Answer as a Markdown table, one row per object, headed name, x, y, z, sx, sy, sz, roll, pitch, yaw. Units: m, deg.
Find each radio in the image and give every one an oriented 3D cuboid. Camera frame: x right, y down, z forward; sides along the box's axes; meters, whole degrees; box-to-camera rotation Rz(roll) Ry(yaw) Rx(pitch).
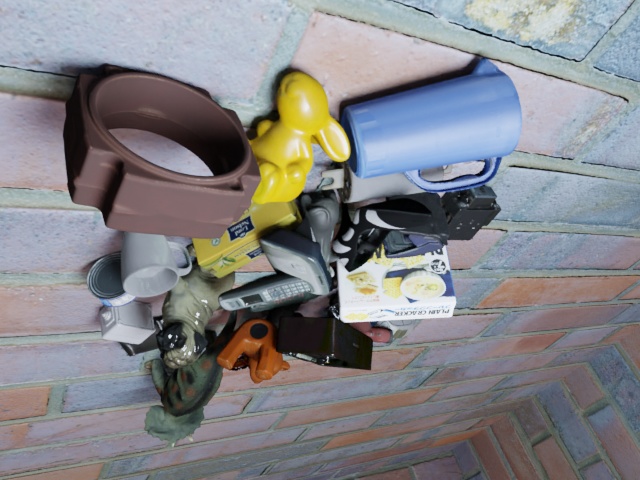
| name | x | y | z | sx | sy | sz | roll | pitch | yaw |
| --- | --- | --- | --- | --- | --- | --- | --- | --- | --- |
| radio | 0.013 | 0.210 | 1.080 | 0.131 | 0.073 | 0.229 | -2 | 159 | 24 |

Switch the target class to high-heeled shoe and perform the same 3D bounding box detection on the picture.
| name | x | y | z | sx | sy | sz | roll | pitch | yaw |
| --- | --- | --- | --- | --- | --- | --- | --- | --- | --- |
| high-heeled shoe | 0.101 | 0.004 | 0.909 | 0.086 | 0.249 | 0.145 | -17 | 106 | -29 |

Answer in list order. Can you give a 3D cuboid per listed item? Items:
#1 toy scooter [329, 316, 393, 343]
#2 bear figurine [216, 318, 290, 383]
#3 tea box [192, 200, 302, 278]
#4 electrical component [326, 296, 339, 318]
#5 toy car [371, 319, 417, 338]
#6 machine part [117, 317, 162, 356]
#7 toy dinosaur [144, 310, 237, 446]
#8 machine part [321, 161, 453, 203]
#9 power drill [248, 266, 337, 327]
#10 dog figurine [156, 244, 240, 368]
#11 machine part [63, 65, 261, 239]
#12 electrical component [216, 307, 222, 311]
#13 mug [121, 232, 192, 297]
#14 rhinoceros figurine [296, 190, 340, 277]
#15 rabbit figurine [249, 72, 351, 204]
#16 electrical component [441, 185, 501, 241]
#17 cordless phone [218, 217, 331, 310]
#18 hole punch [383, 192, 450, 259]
| name | x | y | z | sx | sy | sz | roll | pitch | yaw |
| --- | --- | --- | --- | --- | --- | --- | --- | --- | --- |
| toy scooter | 0.070 | 0.212 | 1.259 | 0.184 | 0.075 | 0.135 | 3 | 174 | 35 |
| bear figurine | -0.130 | 0.250 | 1.114 | 0.120 | 0.132 | 0.195 | 16 | 141 | 9 |
| tea box | -0.119 | -0.024 | 0.864 | 0.170 | 0.098 | 0.068 | -28 | 147 | 7 |
| electrical component | 0.063 | 0.144 | 1.239 | 0.075 | 0.047 | 0.119 | -30 | -174 | 17 |
| toy car | 0.184 | 0.190 | 1.331 | 0.161 | 0.103 | 0.109 | -4 | 142 | -28 |
| machine part | -0.336 | 0.198 | 1.089 | 0.139 | 0.039 | 0.084 | -18 | 115 | 6 |
| toy dinosaur | -0.272 | 0.302 | 1.153 | 0.131 | 0.192 | 0.404 | 6 | 139 | -38 |
| machine part | 0.115 | -0.109 | 0.893 | 0.243 | 0.079 | 0.079 | -9 | 144 | -20 |
| power drill | -0.046 | 0.138 | 1.150 | 0.232 | 0.086 | 0.207 | -8 | 148 | -18 |
| dog figurine | -0.202 | 0.117 | 0.932 | 0.172 | 0.191 | 0.121 | -24 | 147 | 0 |
| machine part | -0.181 | -0.104 | 0.621 | 0.201 | 0.201 | 0.087 | 7 | 134 | -36 |
| electrical component | -0.220 | 0.122 | 1.059 | 0.102 | 0.045 | 0.078 | -6 | 142 | -22 |
| mug | -0.260 | 0.021 | 0.839 | 0.109 | 0.107 | 0.080 | -8 | 146 | -27 |
| rhinoceros figurine | -0.002 | -0.003 | 0.948 | 0.073 | 0.112 | 0.190 | -11 | 137 | -20 |
| rabbit figurine | -0.034 | -0.140 | 0.739 | 0.162 | 0.122 | 0.173 | 3 | 121 | -37 |
| electrical component | 0.293 | -0.056 | 1.086 | 0.115 | 0.058 | 0.134 | -4 | 143 | -28 |
| cordless phone | -0.081 | 0.051 | 0.832 | 0.184 | 0.089 | 0.146 | -19 | 150 | 1 |
| hole punch | 0.169 | -0.028 | 0.996 | 0.116 | 0.142 | 0.092 | 5 | 138 | -13 |
